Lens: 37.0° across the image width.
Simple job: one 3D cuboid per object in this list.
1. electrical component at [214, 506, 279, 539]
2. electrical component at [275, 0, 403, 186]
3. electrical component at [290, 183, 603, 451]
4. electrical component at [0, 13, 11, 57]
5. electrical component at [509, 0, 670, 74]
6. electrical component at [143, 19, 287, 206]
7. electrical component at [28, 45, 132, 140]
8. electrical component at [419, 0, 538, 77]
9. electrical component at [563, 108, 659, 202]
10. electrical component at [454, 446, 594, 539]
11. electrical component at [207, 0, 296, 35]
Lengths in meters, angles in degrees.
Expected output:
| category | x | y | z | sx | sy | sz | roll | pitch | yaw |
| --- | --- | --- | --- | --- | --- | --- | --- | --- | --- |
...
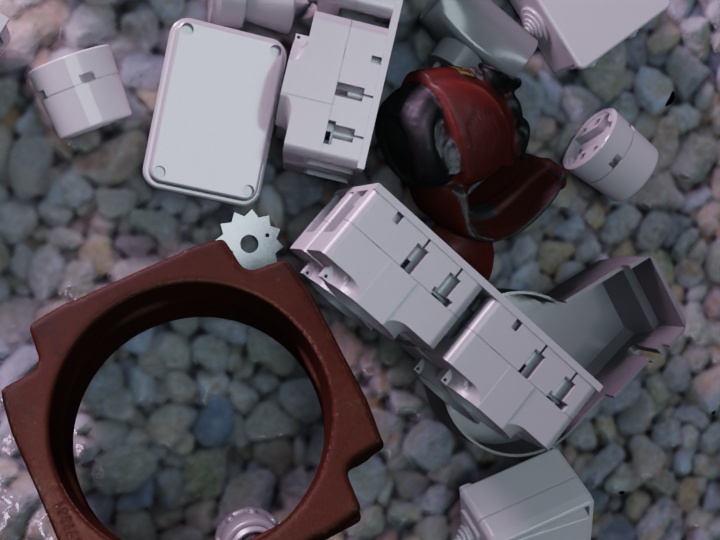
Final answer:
| category | x | y | z | sx | sy | sz | roll | pitch | yaw |
| --- | --- | --- | --- | --- | --- | --- | --- | --- | --- |
| electrical component | -0.073 | 0.191 | 0.733 | 0.048 | 0.062 | 0.048 | 0 | 92 | -14 |
| electrical component | -0.010 | -0.158 | 0.712 | 0.060 | 0.105 | 0.186 | 13 | 88 | -4 |
| electrical component | 0.047 | 0.031 | 0.678 | 0.186 | 0.105 | 0.060 | 41 | 82 | -12 |
| electrical component | -0.325 | -0.157 | 0.660 | 0.186 | 0.060 | 0.105 | 32 | 84 | -13 |
| electrical component | 0.162 | -0.203 | 0.789 | 0.100 | 0.048 | 0.099 | -36 | 100 | -10 |
| electrical component | -0.098 | -0.103 | 0.721 | 0.078 | 0.057 | 0.113 | 11 | 89 | -14 |
| electrical component | -0.181 | -0.115 | 0.702 | 0.055 | 0.055 | 0.047 | -23 | 100 | -13 |
| electrical component | 0.075 | -0.157 | 0.770 | 0.077 | 0.044 | 0.079 | 37 | 82 | -13 |
| electrical component | 0.187 | -0.084 | 0.796 | 0.047 | 0.055 | 0.055 | 35 | 83 | -16 |
| electrical component | 0.115 | 0.182 | 0.769 | 0.096 | 0.061 | 0.061 | -21 | 135 | -13 |
| electrical component | -0.074 | -0.185 | 0.731 | 0.055 | 0.045 | 0.045 | 3 | 91 | -14 |
